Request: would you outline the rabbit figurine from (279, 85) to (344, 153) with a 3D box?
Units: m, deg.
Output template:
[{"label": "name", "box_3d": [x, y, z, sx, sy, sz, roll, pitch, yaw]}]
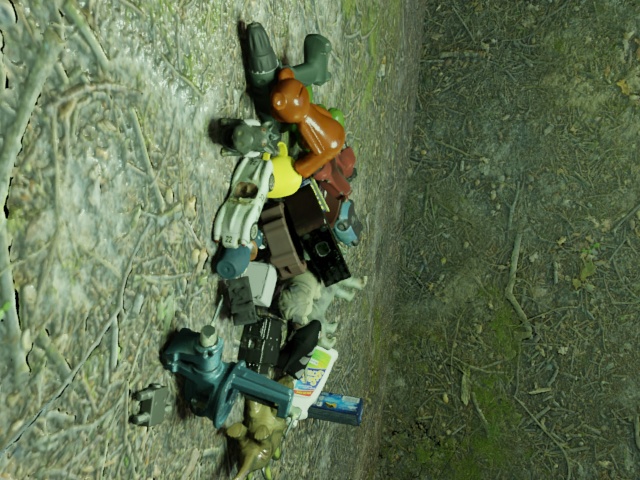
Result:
[{"label": "rabbit figurine", "box_3d": [-0.043, -0.295, 1.261, 0.159, 0.121, 0.170, -55, 129, -43]}]

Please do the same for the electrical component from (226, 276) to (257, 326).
[{"label": "electrical component", "box_3d": [-0.153, 0.129, 1.052, 0.119, 0.048, 0.075, 92, -14, -58]}]

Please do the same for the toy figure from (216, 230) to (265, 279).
[{"label": "toy figure", "box_3d": [-0.155, 0.021, 1.054, 0.154, 0.058, 0.064, -61, 158, -61]}]

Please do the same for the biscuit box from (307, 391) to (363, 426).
[{"label": "biscuit box", "box_3d": [0.020, 0.468, 1.511, 0.059, 0.203, 0.062, -65, 156, -49]}]

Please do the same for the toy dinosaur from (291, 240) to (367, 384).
[{"label": "toy dinosaur", "box_3d": [-0.011, 0.157, 1.433, 0.405, 0.192, 0.131, -60, -178, -21]}]

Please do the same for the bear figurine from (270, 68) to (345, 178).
[{"label": "bear figurine", "box_3d": [-0.045, -0.235, 1.080, 0.195, 0.132, 0.120, 33, 50, -34]}]

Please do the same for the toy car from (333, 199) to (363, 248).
[{"label": "toy car", "box_3d": [0.062, -0.049, 1.629, 0.161, 0.103, 0.109, 61, 34, -43]}]

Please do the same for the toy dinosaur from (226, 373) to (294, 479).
[{"label": "toy dinosaur", "box_3d": [-0.124, 0.413, 1.228, 0.471, 0.105, 0.198, -54, 153, -62]}]

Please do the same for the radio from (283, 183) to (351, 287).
[{"label": "radio", "box_3d": [-0.003, -0.004, 1.230, 0.131, 0.073, 0.229, -112, 176, -45]}]

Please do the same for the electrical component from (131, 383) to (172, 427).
[{"label": "electrical component", "box_3d": [-0.264, 0.259, 0.851, 0.094, 0.021, 0.063, 23, 74, -71]}]

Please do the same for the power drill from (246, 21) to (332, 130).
[{"label": "power drill", "box_3d": [-0.063, -0.355, 1.104, 0.207, 0.086, 0.231, -46, 146, -39]}]

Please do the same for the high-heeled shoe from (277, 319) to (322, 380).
[{"label": "high-heeled shoe", "box_3d": [-0.046, 0.259, 1.303, 0.145, 0.086, 0.248, -55, 175, -10]}]

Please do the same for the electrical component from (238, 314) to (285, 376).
[{"label": "electrical component", "box_3d": [-0.131, 0.235, 1.203, 0.114, 0.058, 0.134, 36, 61, -68]}]

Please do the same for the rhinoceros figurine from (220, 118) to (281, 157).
[{"label": "rhinoceros figurine", "box_3d": [-0.126, -0.185, 0.988, 0.190, 0.112, 0.073, -44, 140, -75]}]

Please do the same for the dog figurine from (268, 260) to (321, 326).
[{"label": "dog figurine", "box_3d": [-0.046, 0.109, 1.218, 0.190, 0.121, 0.172, 117, -17, -74]}]

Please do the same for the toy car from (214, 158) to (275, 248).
[{"label": "toy car", "box_3d": [-0.143, -0.073, 1.028, 0.056, 0.074, 0.202, 75, 27, -57]}]

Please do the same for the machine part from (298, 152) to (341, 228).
[{"label": "machine part", "box_3d": [-0.004, -0.128, 1.428, 0.201, 0.087, 0.201, -5, 99, -72]}]

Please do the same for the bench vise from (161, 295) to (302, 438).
[{"label": "bench vise", "box_3d": [-0.141, 0.237, 0.907, 0.129, 0.241, 0.223, -58, 165, -61]}]

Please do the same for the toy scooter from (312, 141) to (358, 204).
[{"label": "toy scooter", "box_3d": [0.044, -0.160, 1.288, 0.135, 0.075, 0.184, 55, 37, -7]}]

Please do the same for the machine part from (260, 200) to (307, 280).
[{"label": "machine part", "box_3d": [-0.081, -0.001, 1.176, 0.179, 0.056, 0.179, -19, 91, -85]}]
